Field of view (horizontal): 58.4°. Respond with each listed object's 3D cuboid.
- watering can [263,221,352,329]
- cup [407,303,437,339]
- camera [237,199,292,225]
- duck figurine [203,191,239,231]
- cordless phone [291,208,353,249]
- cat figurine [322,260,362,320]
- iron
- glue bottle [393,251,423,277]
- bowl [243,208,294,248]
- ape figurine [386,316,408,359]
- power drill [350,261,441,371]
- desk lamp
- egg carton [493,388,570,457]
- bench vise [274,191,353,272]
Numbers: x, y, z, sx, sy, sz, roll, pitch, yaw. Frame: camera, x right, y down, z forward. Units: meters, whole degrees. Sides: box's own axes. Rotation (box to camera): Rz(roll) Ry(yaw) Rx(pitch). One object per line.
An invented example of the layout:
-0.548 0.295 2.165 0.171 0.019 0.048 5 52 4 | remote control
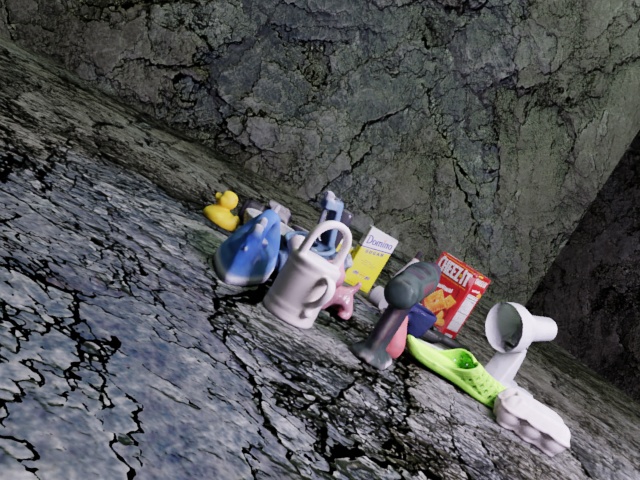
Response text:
-0.018 0.048 1.025 0.172 0.194 0.101 35 9 33 | watering can
0.201 0.191 1.303 0.091 0.095 0.118 35 9 31 | cup
-0.156 -0.070 1.621 0.137 0.101 0.143 29 8 -10 | camera
-0.235 -0.079 1.436 0.104 0.086 0.078 34 9 29 | duck figurine
-0.003 -0.020 1.557 0.147 0.185 0.094 31 7 2 | cordless phone
0.033 0.093 1.219 0.128 0.117 0.067 26 9 -29 | cat figurine
-0.126 0.000 1.123 0.118 0.141 0.258 30 8 -3 | iron
0.275 0.111 1.807 0.037 0.173 0.077 22 11 -46 | glue bottle
-0.128 -0.010 1.434 0.167 0.074 0.167 30 8 -4 | bowl
0.146 0.184 1.148 0.078 0.092 0.076 25 9 -32 | ape figurine
0.147 0.130 1.061 0.075 0.208 0.230 32 8 17 | power drill
0.485 0.270 1.423 0.204 0.213 0.117 25 9 -33 | desk lamp
0.419 0.359 1.138 0.150 0.069 0.107 31 8 6 | egg carton
0.004 -0.001 1.329 0.121 0.219 0.208 35 9 31 | bench vise
